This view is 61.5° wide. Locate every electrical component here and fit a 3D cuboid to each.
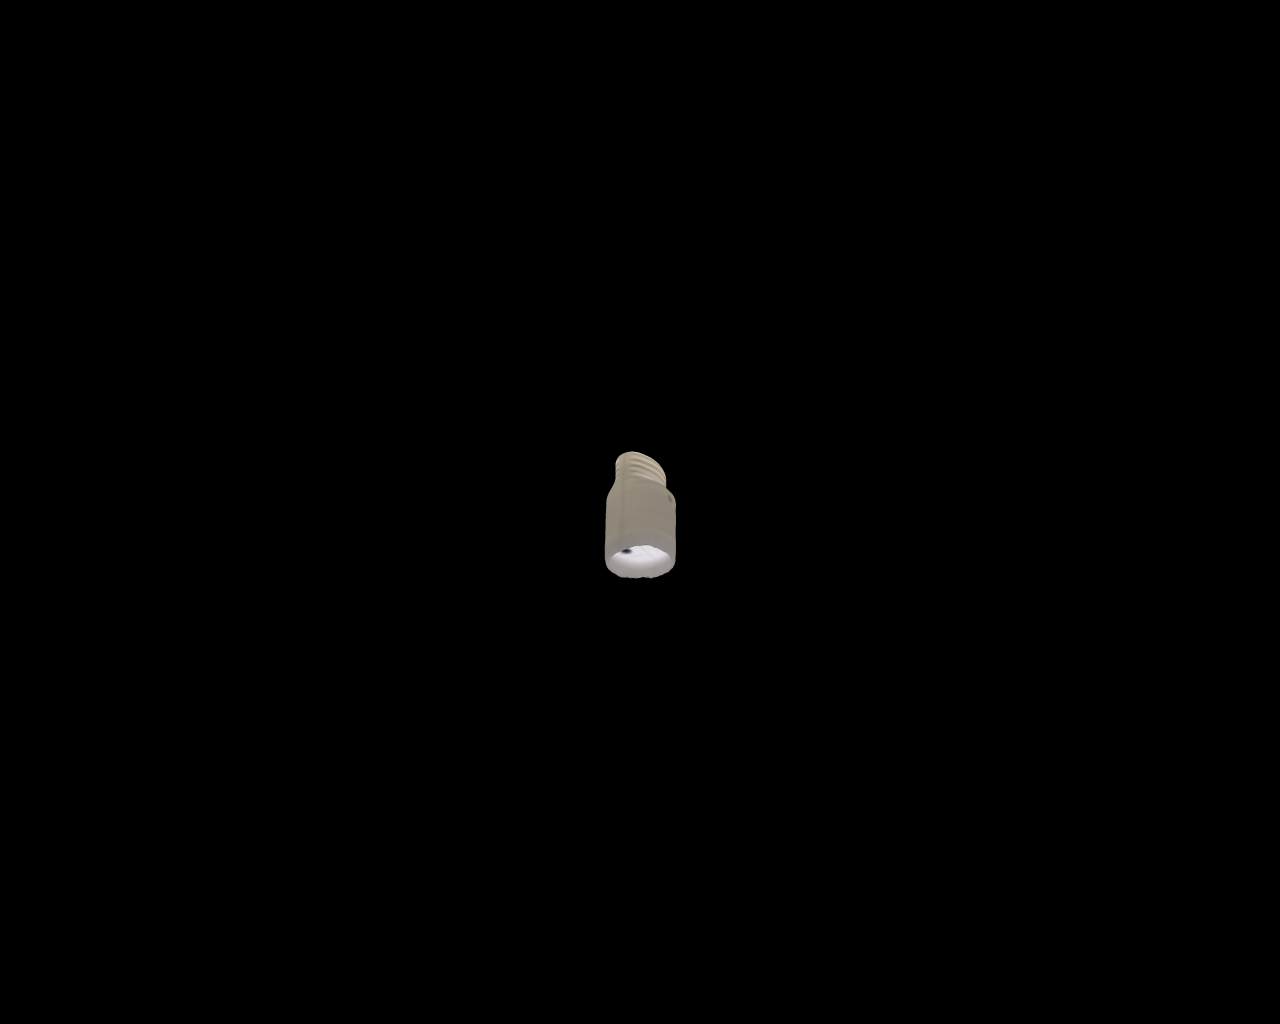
[{"bbox_3d":[0.001,-0.003,0.650,0.043,0.081,0.043,0,-32,0],"label":"electrical component"}]
